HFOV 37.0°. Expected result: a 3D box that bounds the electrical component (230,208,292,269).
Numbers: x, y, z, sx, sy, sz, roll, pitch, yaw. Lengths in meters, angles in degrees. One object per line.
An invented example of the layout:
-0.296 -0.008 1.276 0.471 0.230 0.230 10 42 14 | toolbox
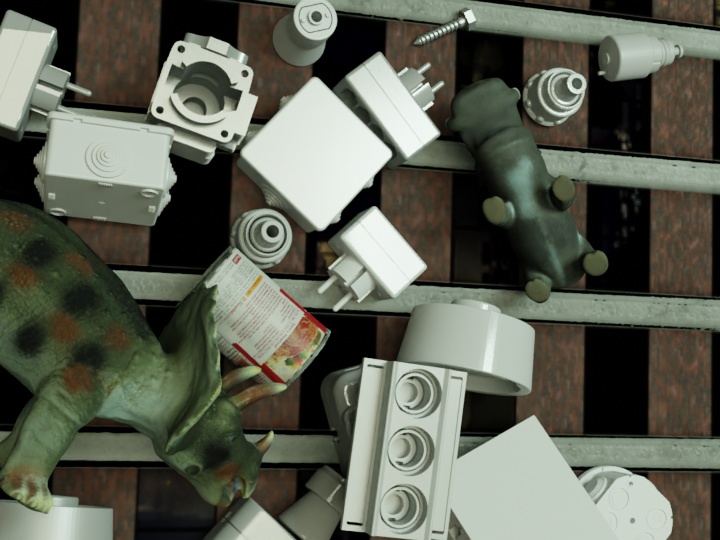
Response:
-0.073 -0.027 0.835 0.048 0.062 0.048 1 85 -15 | electrical component

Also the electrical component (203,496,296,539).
-0.072 0.225 0.819 0.095 0.054 0.059 45 76 -8 | electrical component

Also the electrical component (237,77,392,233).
-0.039 -0.089 0.856 0.100 0.048 0.099 44 76 -8 | electrical component

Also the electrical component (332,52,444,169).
0.035 -0.140 0.880 0.076 0.047 0.083 -39 96 -15 | electrical component

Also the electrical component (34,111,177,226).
-0.187 -0.071 0.790 0.100 0.099 0.048 7 72 -14 | electrical component

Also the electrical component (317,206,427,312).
0.000 0.000 0.860 0.077 0.047 0.065 -43 97 -14 | electrical component

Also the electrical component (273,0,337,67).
-0.042 -0.191 0.854 0.044 0.065 0.044 1 85 -15 | electrical component

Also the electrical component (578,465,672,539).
0.216 0.206 0.900 0.080 0.051 0.080 1 85 -15 | electrical component

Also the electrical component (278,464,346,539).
-0.030 0.186 0.839 0.045 0.045 0.055 43 76 -8 | electrical component

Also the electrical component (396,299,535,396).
0.087 0.057 0.851 0.108 0.108 0.060 16 76 -13 | electrical component

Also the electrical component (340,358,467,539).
0.029 0.130 0.786 0.079 0.063 0.121 9 83 -14 | electrical component

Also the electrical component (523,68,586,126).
0.170 -0.150 0.910 0.048 0.062 0.048 1 85 -15 | electrical component

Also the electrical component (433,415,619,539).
0.139 0.224 0.840 0.105 0.060 0.186 -25 70 -25 | electrical component

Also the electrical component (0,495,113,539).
-0.222 0.192 0.761 0.099 0.099 0.064 8 77 -14 | electrical component

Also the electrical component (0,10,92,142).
-0.241 -0.137 0.806 0.076 0.047 0.083 21 81 -13 | electrical component

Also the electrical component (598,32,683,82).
0.247 -0.188 0.945 0.078 0.040 0.040 -9 88 -16 | electrical component

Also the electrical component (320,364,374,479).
0.009 0.123 0.846 0.054 0.059 0.095 -15 90 -16 | electrical component
